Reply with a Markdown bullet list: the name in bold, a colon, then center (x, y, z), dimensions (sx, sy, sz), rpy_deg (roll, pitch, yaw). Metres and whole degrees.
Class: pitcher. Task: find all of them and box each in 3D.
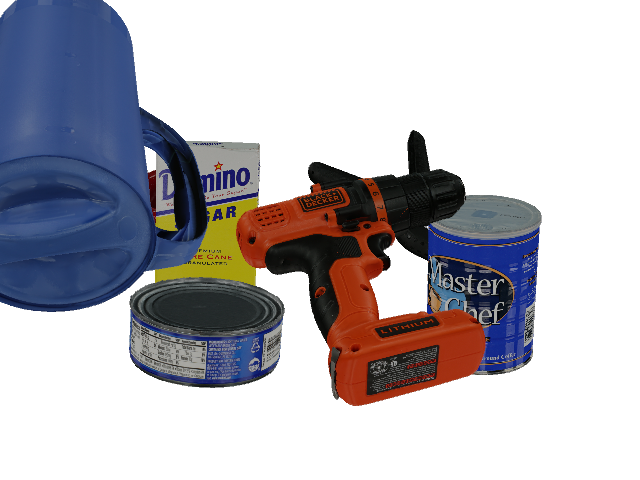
- **pitcher**: center (-0.177, -0.074, 0.763), dimensions (0.145, 0.243, 0.149), rpy_deg (-22, -48, 10)

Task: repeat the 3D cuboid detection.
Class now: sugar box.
- **sugar box**: center (-0.102, 0.000, 0.965), dimensions (0.093, 0.176, 0.048), rpy_deg (1, 13, -2)

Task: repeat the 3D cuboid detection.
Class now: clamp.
- **clamp**: center (0.094, -0.038, 1.182), dimensions (0.164, 0.210, 0.036), rpy_deg (-15, -37, -28)

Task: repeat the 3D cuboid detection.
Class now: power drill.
- **power drill**: center (0.047, 0.024, 0.774), dimensions (0.184, 0.057, 0.188), rpy_deg (-15, 42, -12)

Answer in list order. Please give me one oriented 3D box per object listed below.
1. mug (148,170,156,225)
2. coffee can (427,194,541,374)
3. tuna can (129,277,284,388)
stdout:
- **mug**: center (-0.168, -0.018, 1.187), dimensions (0.093, 0.081, 0.117), rpy_deg (19, 39, 24)
- **coffee can**: center (0.150, 0.039, 0.994), dimensions (0.103, 0.140, 0.103), rpy_deg (-1, 21, 0)
- **tuna can**: center (-0.064, 0.050, 0.595), dimensions (0.086, 0.034, 0.086), rpy_deg (5, 17, -2)
